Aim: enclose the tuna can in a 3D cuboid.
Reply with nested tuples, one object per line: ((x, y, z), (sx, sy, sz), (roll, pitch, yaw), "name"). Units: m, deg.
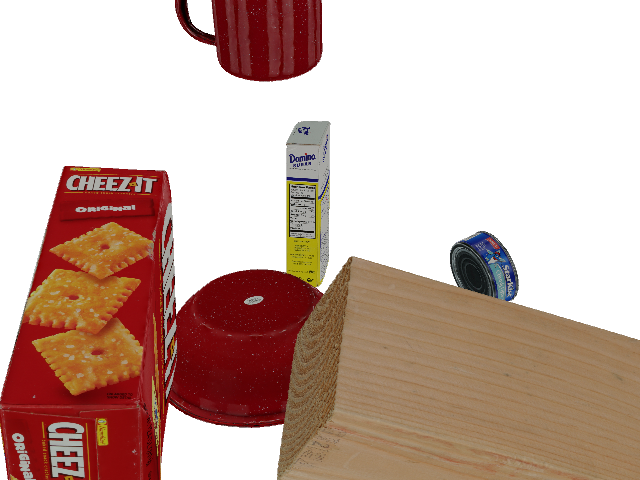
((0.182, 0.035, 1.195), (0.033, 0.086, 0.086), (-24, 9, -20), "tuna can")

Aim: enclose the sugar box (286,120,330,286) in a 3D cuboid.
((-0.015, -0.043, 1.242), (0.048, 0.176, 0.093), (1, 22, 8), "sugar box")

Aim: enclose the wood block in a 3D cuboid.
((0.092, 0.093, 0.554), (0.206, 0.090, 0.090), (16, -37, -12), "wood block")

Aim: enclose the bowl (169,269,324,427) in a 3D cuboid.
((-0.048, 0.068, 0.803), (0.162, 0.055, 0.162), (-2, 30, 1), "bowl")

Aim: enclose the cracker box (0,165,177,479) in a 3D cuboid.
((-0.119, 0.080, 0.593), (0.072, 0.164, 0.213), (2, 33, -5), "cracker box")

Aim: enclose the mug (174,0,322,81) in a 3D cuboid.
((-0.052, -0.172, 0.803), (0.117, 0.081, 0.093), (2, 35, 5), "mug")
